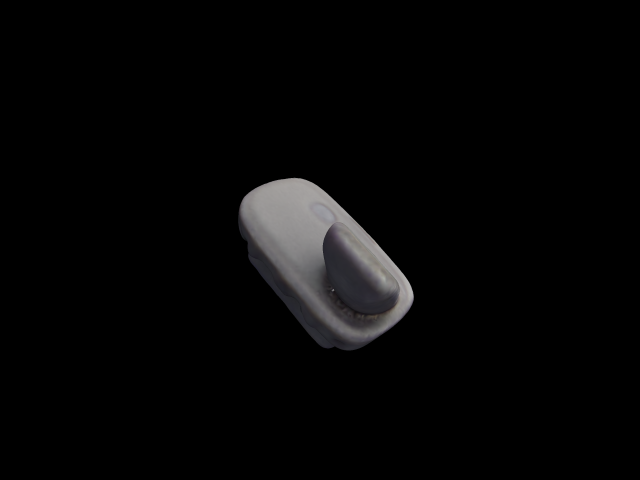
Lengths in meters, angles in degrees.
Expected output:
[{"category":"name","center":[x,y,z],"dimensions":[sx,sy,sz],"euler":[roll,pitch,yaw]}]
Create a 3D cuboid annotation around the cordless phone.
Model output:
[{"category":"cordless phone","center":[0.004,0.001,0.400],"dimensions":[0.094,0.185,0.147],"euler":[-43,78,-11]}]
